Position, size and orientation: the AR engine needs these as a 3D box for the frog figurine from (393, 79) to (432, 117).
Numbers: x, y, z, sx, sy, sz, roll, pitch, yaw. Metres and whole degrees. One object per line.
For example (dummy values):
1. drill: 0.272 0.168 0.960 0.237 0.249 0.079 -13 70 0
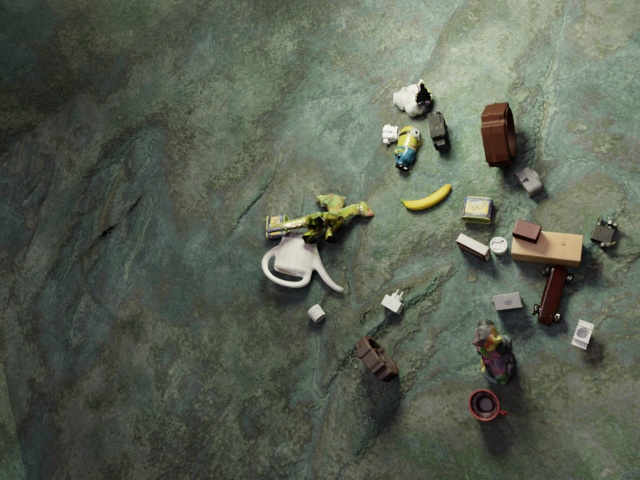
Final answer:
1. frog figurine: 0.371 -0.563 2.087 0.158 0.122 0.138 -14 73 58

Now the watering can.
1. watering can: -0.056 0.085 2.027 0.348 0.102 0.227 10 73 13

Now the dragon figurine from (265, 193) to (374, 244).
1. dragon figurine: 0.006 -0.103 2.038 0.410 0.119 0.248 2 35 12
